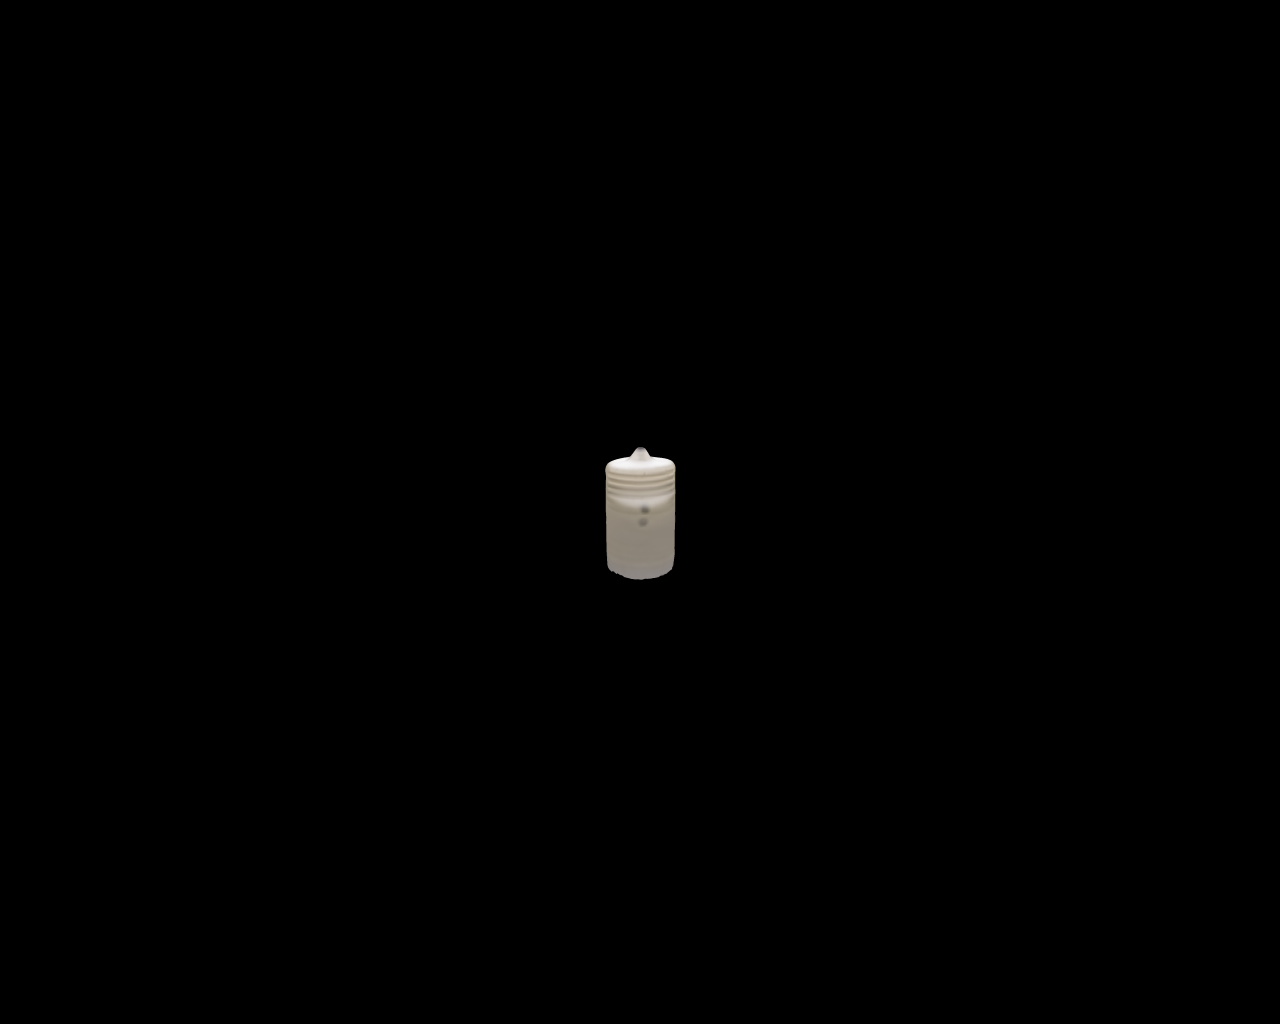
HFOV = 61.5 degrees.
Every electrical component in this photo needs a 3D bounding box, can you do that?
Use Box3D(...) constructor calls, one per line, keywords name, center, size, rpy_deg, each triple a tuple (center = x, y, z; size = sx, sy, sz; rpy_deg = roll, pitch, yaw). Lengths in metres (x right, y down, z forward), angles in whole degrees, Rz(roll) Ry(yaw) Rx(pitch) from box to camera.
Box3D(name="electrical component", center=(0.001, -0.003, 0.650), size=(0.043, 0.080, 0.043), rpy_deg=(0, 22, 0))
